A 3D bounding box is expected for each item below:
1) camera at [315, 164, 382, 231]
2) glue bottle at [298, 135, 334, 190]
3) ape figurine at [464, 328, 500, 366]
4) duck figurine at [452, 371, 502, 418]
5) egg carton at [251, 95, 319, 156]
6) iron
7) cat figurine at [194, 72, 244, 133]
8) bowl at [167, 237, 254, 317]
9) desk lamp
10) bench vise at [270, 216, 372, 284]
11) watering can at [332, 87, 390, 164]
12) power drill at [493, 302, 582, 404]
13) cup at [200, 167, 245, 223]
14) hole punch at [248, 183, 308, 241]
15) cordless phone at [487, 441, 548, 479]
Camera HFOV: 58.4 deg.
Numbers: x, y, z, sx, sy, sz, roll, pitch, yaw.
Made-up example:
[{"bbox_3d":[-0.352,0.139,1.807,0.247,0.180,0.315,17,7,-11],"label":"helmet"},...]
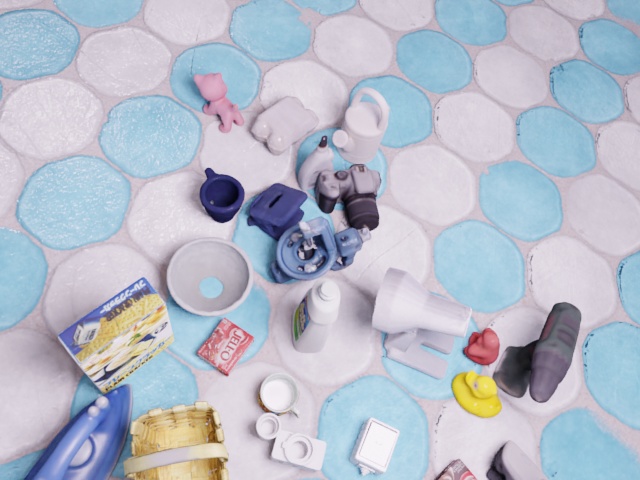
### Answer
[{"bbox_3d":[0.073,-0.090,1.256,0.143,0.101,0.136,-6,65,-13],"label":"camera"},{"bbox_3d":[-0.002,-0.172,1.243,0.078,0.173,0.037,-17,67,-18],"label":"glue bottle"},{"bbox_3d":[0.335,0.211,1.157,0.078,0.092,0.076,-17,67,-17],"label":"ape figurine"},{"bbox_3d":[0.316,0.295,1.114,0.104,0.086,0.078,43,64,12],"label":"duck figurine"},{"bbox_3d":[-0.081,-0.269,1.336,0.107,0.069,0.150,42,64,11],"label":"egg carton"},{"bbox_3d":[-0.393,0.336,0.932,0.118,0.141,0.258,26,62,3],"label":"iron"},{"bbox_3d":[-0.230,-0.328,1.311,0.067,0.117,0.127,-39,76,-25],"label":"cat figurine"},{"bbox_3d":[-0.215,0.082,1.131,0.167,0.074,0.167,4,63,-8],"label":"bowl"},{"bbox_3d":[0.187,0.156,1.089,0.203,0.213,0.118,23,62,2],"label":"desk lamp"},{"bbox_3d":[0.003,-0.005,1.133,0.208,0.219,0.121,-35,74,-24],"label":"bench vise"},{"bbox_3d":[0.099,-0.259,1.294,0.101,0.194,0.173,24,62,3],"label":"watering can"},{"bbox_3d":[0.416,0.232,1.095,0.075,0.208,0.230,33,63,7],"label":"power drill"},{"bbox_3d":[-0.212,-0.087,1.206,0.092,0.095,0.117,-26,71,-21],"label":"cup"},{"bbox_3d":[-0.092,-0.068,1.220,0.101,0.091,0.109,34,63,8],"label":"hole punch"},{"bbox_3d":[0.391,0.422,1.008,0.094,0.185,0.147,-38,75,-24],"label":"cordless phone"}]
